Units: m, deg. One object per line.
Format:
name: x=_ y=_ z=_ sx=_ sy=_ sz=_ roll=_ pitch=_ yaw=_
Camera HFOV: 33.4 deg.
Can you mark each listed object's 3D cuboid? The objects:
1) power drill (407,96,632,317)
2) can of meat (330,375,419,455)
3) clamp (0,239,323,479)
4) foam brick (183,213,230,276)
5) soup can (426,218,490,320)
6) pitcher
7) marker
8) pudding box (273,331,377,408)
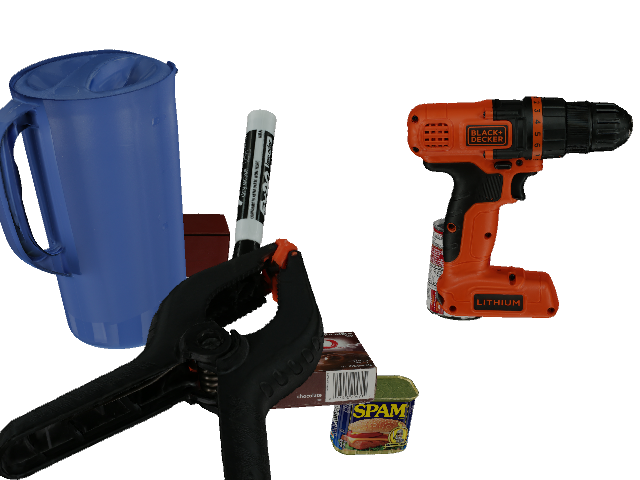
power drill: x=0.167 y=-0.029 z=0.908 sx=0.184 sy=0.188 sz=0.057 roll=1 pitch=17 yaw=9
can of meat: x=0.065 y=0.219 z=1.339 sx=0.102 sy=0.084 sz=0.057 roll=2 pitch=22 yaw=-15
clamp: x=-0.041 y=0.063 z=0.460 sx=0.120 sy=0.039 sz=0.171 roll=26 pitch=48 yaw=20
foam brick: x=-0.138 y=0.005 z=1.136 sx=0.078 sy=0.051 sz=0.053 roll=0 pitch=25 yaw=-10
soup can: x=0.157 y=0.032 z=1.203 sx=0.068 sy=0.102 sz=0.068 roll=3 pitch=15 yaw=-1
pitcher: x=-0.186 y=-0.030 z=0.905 sx=0.149 sy=0.243 sz=0.145 roll=-5 pitch=26 yaw=-4
marker: x=-0.042 y=-0.026 z=0.671 sx=0.020 sy=0.121 sz=0.020 roll=4 pitch=-25 yaw=2
pudding box: x=-0.013 y=0.117 z=0.970 sx=0.113 sy=0.039 sz=0.090 roll=0 pitch=17 yaw=-12
